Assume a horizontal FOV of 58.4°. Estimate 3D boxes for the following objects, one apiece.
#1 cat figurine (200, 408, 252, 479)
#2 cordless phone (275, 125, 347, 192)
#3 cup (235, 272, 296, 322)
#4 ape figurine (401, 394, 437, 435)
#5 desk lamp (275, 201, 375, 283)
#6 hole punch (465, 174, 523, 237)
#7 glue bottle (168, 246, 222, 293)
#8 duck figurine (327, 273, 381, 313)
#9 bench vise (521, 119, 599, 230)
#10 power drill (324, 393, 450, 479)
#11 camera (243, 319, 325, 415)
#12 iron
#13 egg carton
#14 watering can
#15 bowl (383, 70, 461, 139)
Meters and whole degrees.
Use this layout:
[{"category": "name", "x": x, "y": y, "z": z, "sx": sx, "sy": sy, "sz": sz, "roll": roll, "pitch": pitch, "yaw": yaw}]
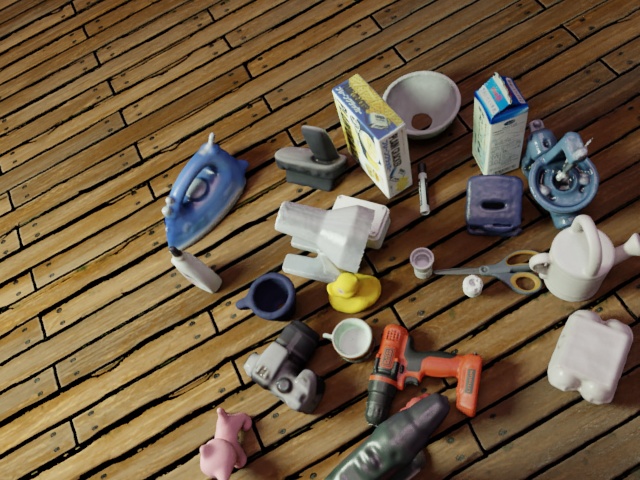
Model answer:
[{"category": "cat figurine", "x": -0.170, "y": 0.354, "z": 0.988, "sx": 0.067, "sy": 0.118, "sz": 0.128, "roll": -4, "pitch": 64, "yaw": 11}, {"category": "cordless phone", "x": -0.029, "y": -0.190, "z": 1.183, "sx": 0.147, "sy": 0.185, "sz": 0.094, "roll": 10, "pitch": 67, "yaw": 17}, {"category": "cup", "x": -0.094, "y": 0.124, "z": 1.096, "sx": 0.117, "sy": 0.095, "sz": 0.091, "roll": -16, "pitch": 62, "yaw": 5}, {"category": "ape figurine", "x": 0.168, "y": 0.288, "z": 0.959, "sx": 0.077, "sy": 0.092, "sz": 0.076, "roll": -7, "pitch": 63, "yaw": 9}, {"category": "desk lamp", "x": 0.010, "y": 0.004, "z": 1.064, "sx": 0.202, "sy": 0.214, "sz": 0.118, "roll": 11, "pitch": 67, "yaw": 18}, {"category": "hole punch", "x": 0.334, "y": -0.065, "z": 1.095, "sx": 0.108, "sy": 0.091, "sz": 0.101, "roll": 2, "pitch": 65, "yaw": 14}, {"category": "glue bottle", "x": -0.256, "y": 0.051, "z": 1.124, "sx": 0.078, "sy": 0.173, "sz": 0.037, "roll": 21, "pitch": 71, "yaw": 21}, {"category": "duck figurine", "x": 0.062, "y": 0.090, "z": 1.083, "sx": 0.104, "sy": 0.086, "sz": 0.077, "roll": -14, "pitch": 62, "yaw": 6}, {"category": "bench vise", "x": 0.420, "y": -0.142, "z": 1.040, "sx": 0.121, "sy": 0.220, "sz": 0.207, "roll": -31, "pitch": 62, "yaw": -3}, {"category": "power drill", "x": 0.109, "y": 0.331, "z": 0.885, "sx": 0.230, "sy": 0.209, "sz": 0.075, "roll": -38, "pitch": 62, "yaw": -7}, {"category": "camera", "x": -0.050, "y": 0.220, "z": 1.036, "sx": 0.142, "sy": 0.101, "sz": 0.137, "roll": 29, "pitch": 74, "yaw": 23}, {"category": "iron", "x": -0.267, "y": -0.102, "z": 1.219, "sx": 0.118, "sy": 0.142, "sz": 0.258, "roll": 25, "pitch": 72, "yaw": 23}, {"category": "egg carton", "x": 0.449, "y": 0.193, "z": 0.955, "sx": 0.107, "sy": 0.069, "sz": 0.150, "roll": 21, "pitch": 71, "yaw": 21}, {"category": "watering can", "x": 0.449, "y": 0.023, "z": 0.968, "sx": 0.173, "sy": 0.194, "sz": 0.100, "roll": -27, "pitch": 62, "yaw": -1}, {"category": "bowl", "x": 0.218, "y": -0.277, "z": 1.233, "sx": 0.167, "sy": 0.075, "sz": 0.167, "roll": -5, "pitch": 64, "yaw": 10}]
